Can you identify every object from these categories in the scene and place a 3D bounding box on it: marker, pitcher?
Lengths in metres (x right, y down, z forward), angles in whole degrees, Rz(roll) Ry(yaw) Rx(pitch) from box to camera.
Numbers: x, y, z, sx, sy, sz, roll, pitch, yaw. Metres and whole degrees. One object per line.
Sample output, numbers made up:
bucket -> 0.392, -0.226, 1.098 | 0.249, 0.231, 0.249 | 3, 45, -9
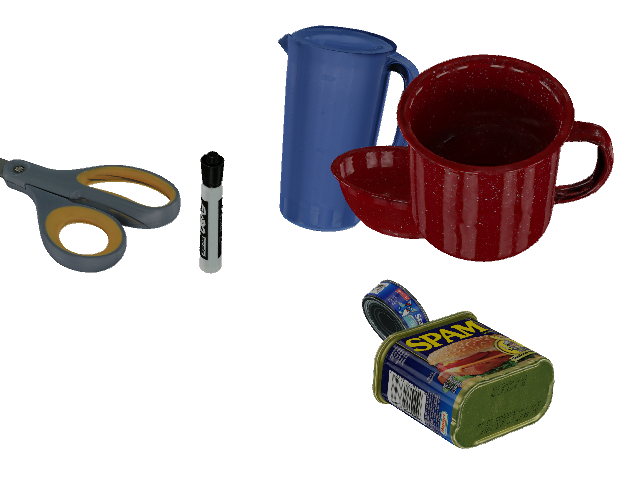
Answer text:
marker -> -0.090, -0.023, 0.879 | 0.020, 0.121, 0.020 | 4, 41, -3
pitcher -> 0.023, -0.136, 1.326 | 0.144, 0.243, 0.149 | -3, 25, -22

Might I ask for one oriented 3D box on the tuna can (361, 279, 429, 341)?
tuna can -> 0.090, 0.091, 1.281 | 0.033, 0.086, 0.086 | -38, 17, -23

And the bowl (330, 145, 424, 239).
bowl -> 0.089, -0.044, 1.080 | 0.162, 0.055, 0.162 | 4, 24, -2

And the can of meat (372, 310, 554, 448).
can of meat -> 0.102, 0.098, 0.756 | 0.101, 0.057, 0.084 | -13, 27, -35

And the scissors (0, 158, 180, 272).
scissors -> -0.189, -0.027, 0.666 | 0.202, 0.016, 0.096 | 9, 44, 9

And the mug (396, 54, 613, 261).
mug -> 0.102, -0.043, 0.593 | 0.117, 0.093, 0.081 | -2, -41, 5
